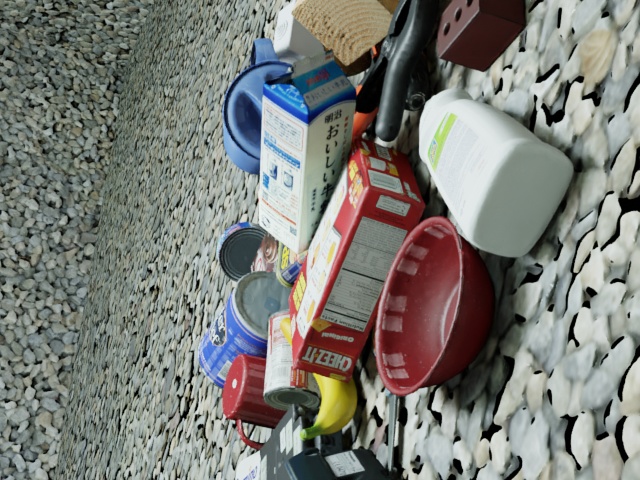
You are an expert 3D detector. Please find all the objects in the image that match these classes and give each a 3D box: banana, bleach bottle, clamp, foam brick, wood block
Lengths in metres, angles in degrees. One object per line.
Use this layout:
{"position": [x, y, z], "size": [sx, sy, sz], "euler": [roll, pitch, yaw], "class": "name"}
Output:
{"position": [0.002, 0.146, 1.150], "size": [0.198, 0.069, 0.037], "euler": [-107, 38, -58], "class": "banana"}
{"position": [0.139, -0.083, 0.951], "size": [0.251, 0.068, 0.103], "euler": [-108, 39, -62], "class": "bleach bottle"}
{"position": [0.082, -0.183, 1.081], "size": [0.120, 0.039, 0.172], "euler": [-114, 40, -55], "class": "clamp"}
{"position": [0.153, -0.208, 1.020], "size": [0.078, 0.051, 0.053], "euler": [130, 149, -52], "class": "foam brick"}
{"position": [0.052, -0.307, 1.220], "size": [0.090, 0.090, 0.206], "euler": [-34, 25, 40], "class": "wood block"}

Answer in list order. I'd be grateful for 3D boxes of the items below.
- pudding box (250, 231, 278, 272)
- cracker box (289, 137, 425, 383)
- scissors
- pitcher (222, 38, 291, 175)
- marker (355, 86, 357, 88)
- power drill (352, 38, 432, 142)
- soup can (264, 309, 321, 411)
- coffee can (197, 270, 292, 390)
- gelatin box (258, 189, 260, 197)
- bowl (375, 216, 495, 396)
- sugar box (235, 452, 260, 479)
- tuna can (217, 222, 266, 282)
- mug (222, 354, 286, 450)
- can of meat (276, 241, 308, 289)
{"position": [-0.061, 0.043, 1.454], "size": [0.113, 0.039, 0.090], "euler": [-99, 30, -52], "class": "pudding box"}
{"position": [0.035, 0.018, 1.131], "size": [0.164, 0.072, 0.214], "euler": [-97, 26, -67], "class": "cracker box"}
{"position": [0.066, 0.140, 1.055], "size": [0.096, 0.016, 0.201], "euler": [154, 129, -68], "class": "scissors"}
{"position": [-0.074, -0.167, 1.474], "size": [0.149, 0.145, 0.243], "euler": [-55, 5, -7], "class": "pitcher"}
{"position": [0.054, -0.190, 1.338], "size": [0.121, 0.020, 0.020], "euler": [133, 147, -54], "class": "marker"}
{"position": [0.064, -0.149, 1.225], "size": [0.188, 0.057, 0.184], "euler": [-60, 22, 31], "class": "power drill"}
{"position": [-0.030, 0.141, 1.247], "size": [0.069, 0.068, 0.102], "euler": [131, 148, -53], "class": "soup can"}
{"position": [-0.087, 0.120, 1.371], "size": [0.140, 0.102, 0.103], "euler": [125, 153, -45], "class": "coffee can"}
{"position": [-0.026, -0.070, 1.365], "size": [0.030, 0.089, 0.073], "euler": [-102, 33, -53], "class": "gelatin box"}
{"position": [0.107, 0.063, 0.937], "size": [0.162, 0.055, 0.162], "euler": [-165, 90, -71], "class": "bowl"}
{"position": [-0.079, 0.345, 1.264], "size": [0.093, 0.048, 0.176], "euler": [136, 143, -57], "class": "sugar box"}
{"position": [-0.105, 0.018, 1.529], "size": [0.034, 0.086, 0.086], "euler": [-127, 54, -69], "class": "tuna can"}
{"position": [-0.070, 0.197, 1.296], "size": [0.093, 0.081, 0.117], "euler": [141, 140, -60], "class": "mug"}
{"position": [-0.009, 0.002, 1.315], "size": [0.084, 0.057, 0.102], "euler": [-41, 39, 55], "class": "can of meat"}
